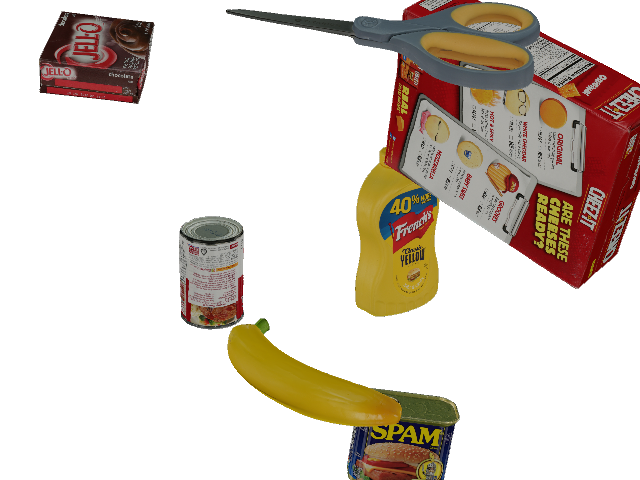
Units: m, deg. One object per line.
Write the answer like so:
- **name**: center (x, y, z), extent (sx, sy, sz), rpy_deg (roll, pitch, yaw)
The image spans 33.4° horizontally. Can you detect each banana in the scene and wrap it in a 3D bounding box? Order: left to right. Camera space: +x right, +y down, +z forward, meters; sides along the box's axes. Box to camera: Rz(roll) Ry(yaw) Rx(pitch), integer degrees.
- **banana**: center (-0.021, 0.104, 0.855), extent (0.069, 0.037, 0.198), rpy_deg (-23, 32, -29)

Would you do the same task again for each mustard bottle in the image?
- **mustard bottle**: center (0.081, -0.022, 1.111), extent (0.096, 0.192, 0.058), rpy_deg (-16, 27, -32)

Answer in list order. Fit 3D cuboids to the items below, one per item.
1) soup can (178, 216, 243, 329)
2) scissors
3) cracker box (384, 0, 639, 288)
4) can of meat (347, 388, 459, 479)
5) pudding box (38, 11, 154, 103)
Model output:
- **soup can**: center (-0.115, 0.033, 1.130), extent (0.068, 0.102, 0.068), rpy_deg (2, 24, -1)
- **scissors**: center (0.048, -0.136, 0.666), extent (0.202, 0.016, 0.096), rpy_deg (23, 46, 29)
- **cracker box**: center (0.158, -0.087, 0.870), extent (0.214, 0.164, 0.072), rpy_deg (35, 52, 28)
- **can of meat**: center (0.080, 0.201, 1.064), extent (0.102, 0.084, 0.057), rpy_deg (8, 17, -3)
- **pudding box**: center (-0.205, -0.170, 0.985), extent (0.090, 0.039, 0.113), rpy_deg (7, 32, -6)
